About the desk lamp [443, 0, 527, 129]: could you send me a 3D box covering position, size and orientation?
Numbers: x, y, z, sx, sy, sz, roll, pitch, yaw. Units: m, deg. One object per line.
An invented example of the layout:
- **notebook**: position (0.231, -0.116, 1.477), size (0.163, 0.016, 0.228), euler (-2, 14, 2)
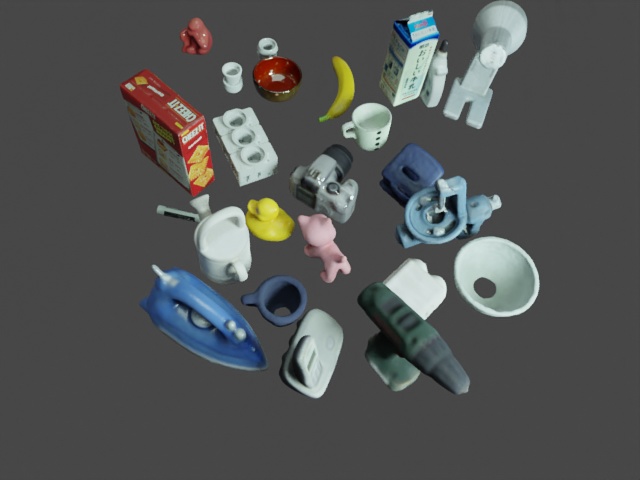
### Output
- **desk lamp**: position (0.378, -0.402, 1.299), size (0.118, 0.213, 0.203), euler (20, 63, 5)

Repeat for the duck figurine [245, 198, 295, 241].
- **duck figurine**: position (-0.100, -0.048, 1.140), size (0.104, 0.086, 0.077), euler (21, 63, 5)

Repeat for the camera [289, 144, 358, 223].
- **camera**: position (0.026, -0.132, 1.188), size (0.143, 0.101, 0.137), euler (31, 64, 10)

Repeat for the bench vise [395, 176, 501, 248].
- **bench vise**: position (0.256, -0.075, 1.115), size (0.208, 0.220, 0.121), euler (-30, 69, -19)

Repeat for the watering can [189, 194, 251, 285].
- **watering can**: position (-0.185, -0.005, 1.048), size (0.172, 0.194, 0.101), euler (34, 65, 12)

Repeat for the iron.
- **iron**: position (-0.195, 0.135, 1.005), size (0.258, 0.141, 0.119), euler (32, 64, 11)

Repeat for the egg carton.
- **egg carton**: position (0.168, 0.109, 1.096), size (0.107, 0.069, 0.150), euler (41, 66, 15)

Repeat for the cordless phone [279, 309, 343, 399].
- **cordless phone**: position (-0.010, 0.179, 0.976), size (0.094, 0.185, 0.148), euler (18, 63, 4)

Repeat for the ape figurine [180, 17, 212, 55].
- **ape figurine**: position (-0.289, -0.481, 1.340), size (0.076, 0.092, 0.077), euler (-32, 70, -19)

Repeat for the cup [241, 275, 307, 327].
- **cup**: position (-0.085, 0.123, 1.049), size (0.118, 0.095, 0.091), euler (0, 63, -6)

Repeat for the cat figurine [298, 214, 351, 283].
- **cat figurine**: position (0.010, 0.004, 1.107), size (0.067, 0.118, 0.127), euler (-31, 70, -19)

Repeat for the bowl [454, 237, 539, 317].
- **bowl**: position (0.336, 0.082, 1.124), size (0.167, 0.075, 0.167), euler (2, 63, -4)

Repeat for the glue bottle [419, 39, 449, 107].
- **glue bottle**: position (0.263, -0.386, 1.302), size (0.037, 0.173, 0.078), euler (-14, 65, -12)

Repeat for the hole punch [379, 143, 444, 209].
- **hole punch**: position (0.193, -0.133, 1.211), size (0.101, 0.091, 0.108), euler (-40, 73, -22)

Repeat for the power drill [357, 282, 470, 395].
- **power drill**: position (0.146, 0.185, 0.976), size (0.076, 0.208, 0.229), euler (-34, 71, -20)
